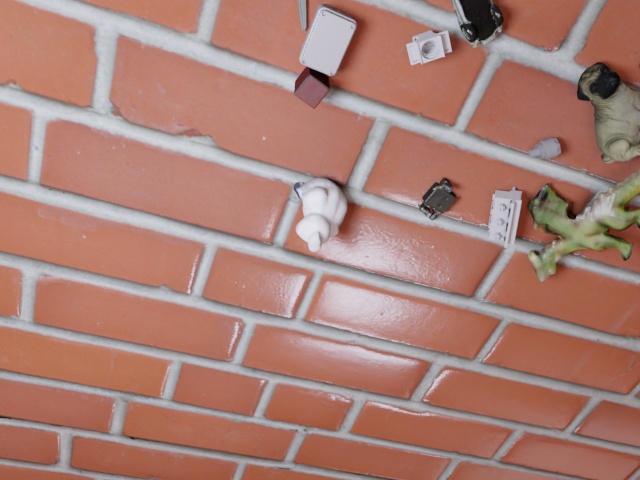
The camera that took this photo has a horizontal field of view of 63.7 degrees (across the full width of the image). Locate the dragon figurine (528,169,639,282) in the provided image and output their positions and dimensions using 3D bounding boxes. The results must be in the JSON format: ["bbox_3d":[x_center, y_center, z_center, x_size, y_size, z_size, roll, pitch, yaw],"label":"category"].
[{"bbox_3d":[0.620,-0.065,1.209,0.243,0.401,0.125,12,31,-1],"label":"dragon figurine"}]

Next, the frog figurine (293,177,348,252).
[{"bbox_3d":[0.003,-0.057,1.135,0.122,0.134,0.163,-12,34,3],"label":"frog figurine"}]
